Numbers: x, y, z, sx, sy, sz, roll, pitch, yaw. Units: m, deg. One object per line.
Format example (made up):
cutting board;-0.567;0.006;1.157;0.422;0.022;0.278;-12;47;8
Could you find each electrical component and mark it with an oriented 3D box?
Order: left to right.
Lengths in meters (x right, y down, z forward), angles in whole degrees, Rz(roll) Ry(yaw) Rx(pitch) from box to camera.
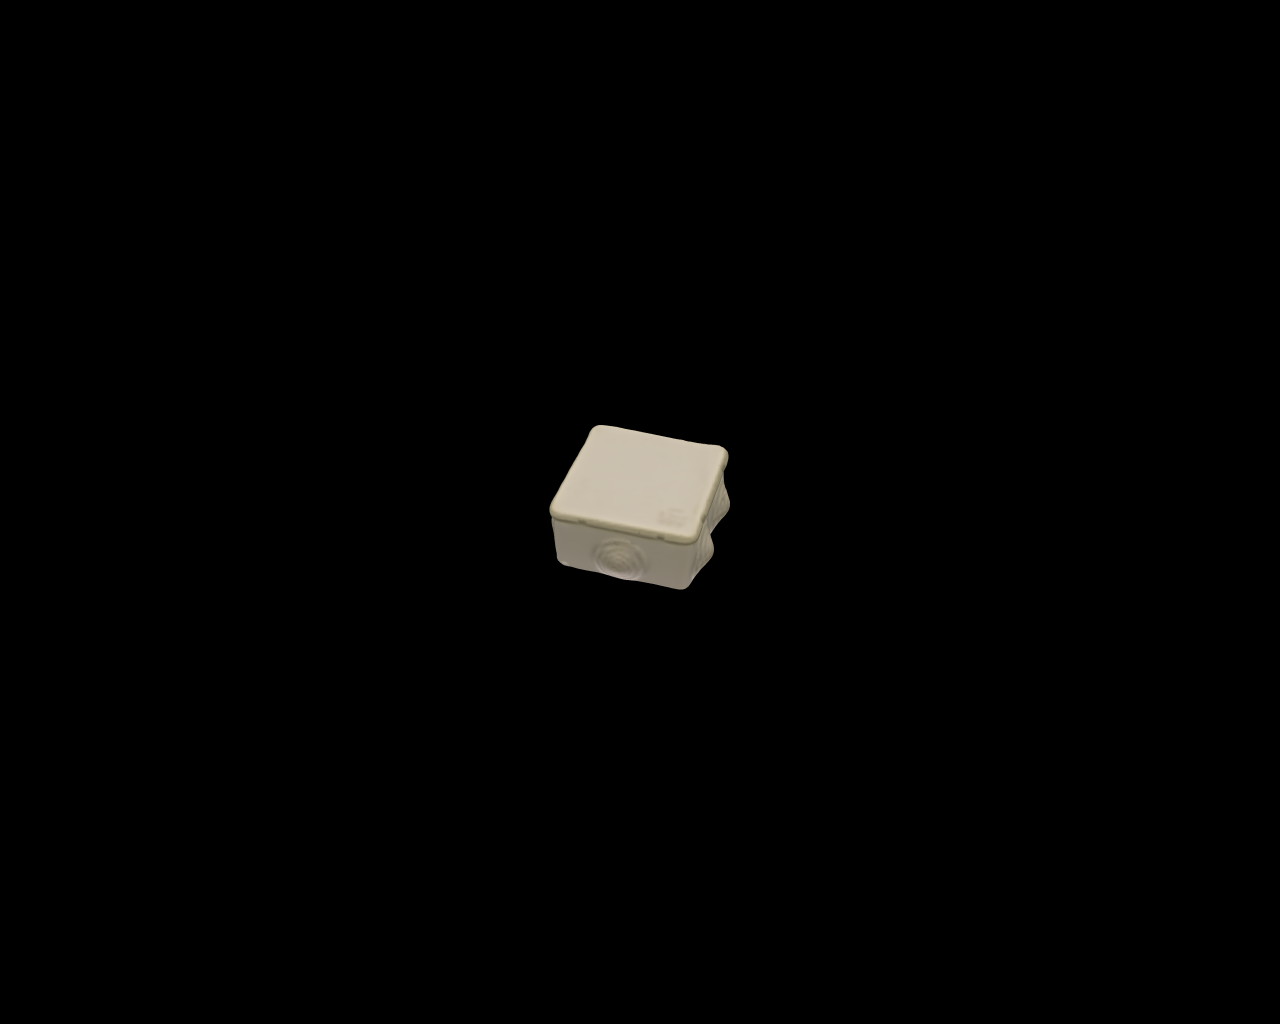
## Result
electrical component;0.001;-0.003;0.650;0.100;0.048;0.100;11;43;12
